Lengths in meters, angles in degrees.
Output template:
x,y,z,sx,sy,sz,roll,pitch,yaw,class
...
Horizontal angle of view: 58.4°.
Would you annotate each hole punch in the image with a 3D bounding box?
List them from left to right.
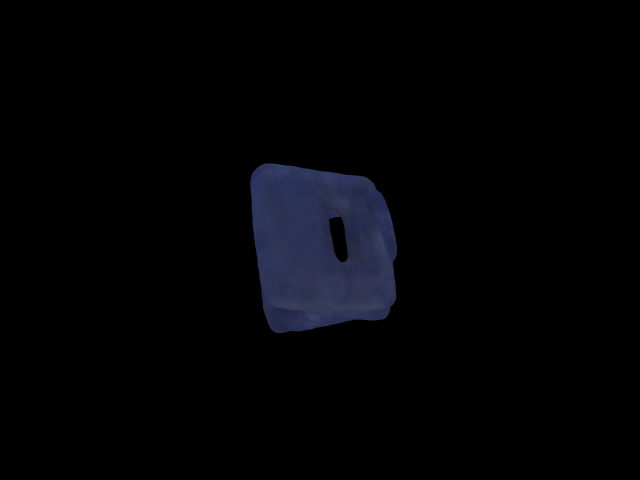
x,y,z,sx,sy,sz,roll,pitch,yaw,class
0.004,0.001,0.400,0.101,0.091,0.108,-8,66,-3,hole punch
